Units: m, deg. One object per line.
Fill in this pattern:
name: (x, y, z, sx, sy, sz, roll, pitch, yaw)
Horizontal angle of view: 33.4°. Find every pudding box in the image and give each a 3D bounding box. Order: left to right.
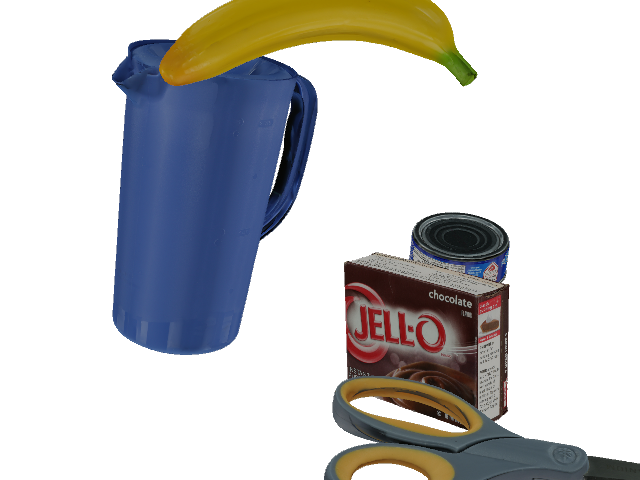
pudding box: (0.066, 0.062, 0.684, 0.114, 0.090, 0.039, 12, 22, 42)

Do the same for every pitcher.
pitcher: (-0.094, -0.036, 0.874, 0.149, 0.243, 0.145, 11, 19, 2)

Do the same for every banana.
banana: (-0.001, -0.128, 0.650, 0.197, 0.069, 0.037, -3, -31, -13)

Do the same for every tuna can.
tuna can: (0.120, 0.009, 0.925, 0.086, 0.034, 0.086, 2, 30, -1)

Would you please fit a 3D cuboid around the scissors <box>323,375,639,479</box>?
scissors: (0.089, 0.104, 0.449, 0.202, 0.016, 0.096, 16, 33, 24)
